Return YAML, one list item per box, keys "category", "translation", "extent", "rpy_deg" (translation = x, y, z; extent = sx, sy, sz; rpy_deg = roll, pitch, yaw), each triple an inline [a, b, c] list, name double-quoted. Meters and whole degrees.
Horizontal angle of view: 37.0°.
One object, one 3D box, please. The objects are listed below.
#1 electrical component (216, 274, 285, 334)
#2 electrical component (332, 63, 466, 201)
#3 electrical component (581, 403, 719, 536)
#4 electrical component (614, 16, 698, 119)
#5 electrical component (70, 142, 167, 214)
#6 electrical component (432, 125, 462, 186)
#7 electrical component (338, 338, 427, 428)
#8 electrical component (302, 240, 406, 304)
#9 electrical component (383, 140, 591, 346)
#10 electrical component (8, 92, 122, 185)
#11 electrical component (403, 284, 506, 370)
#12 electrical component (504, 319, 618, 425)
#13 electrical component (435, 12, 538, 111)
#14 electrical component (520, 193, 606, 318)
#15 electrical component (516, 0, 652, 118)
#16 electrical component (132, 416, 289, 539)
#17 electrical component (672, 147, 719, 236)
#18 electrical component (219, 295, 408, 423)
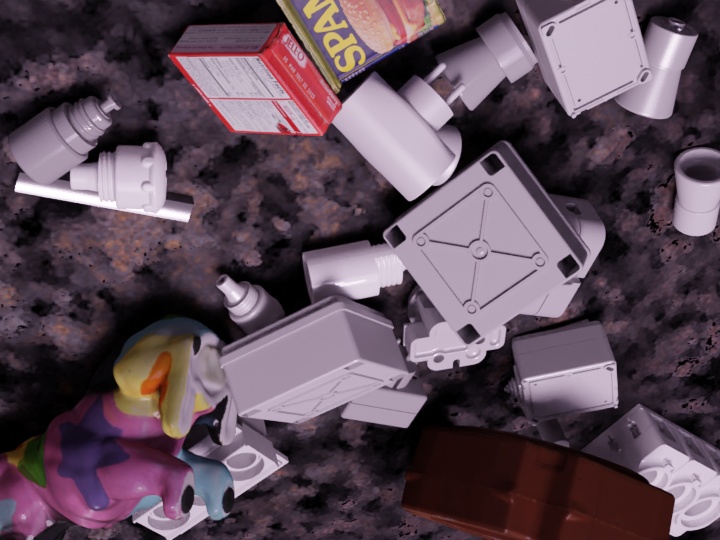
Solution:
- category: "electrical component"
  translation: [-0.087, 0.025, 0.821]
  extent: [0.035, 0.035, 0.061]
  rpy_deg: [-34, 129, 13]
- category: "electrical component"
  translation: [0.034, -0.099, 0.700]
  extent: [0.079, 0.043, 0.077]
  rpy_deg: [-45, 99, 2]
- category: "electrical component"
  translation: [0.304, 0.207, 1.085]
  extent: [0.150, 0.061, 0.089]
  rpy_deg: [29, 117, -35]
- category: "electrical component"
  translation: [0.212, -0.146, 0.762]
  extent: [0.044, 0.044, 0.065]
  rpy_deg: [3, 124, -20]
- category: "electrical component"
  translation: [-0.161, -0.062, 0.716]
  extent: [0.062, 0.048, 0.048]
  rpy_deg: [1, 130, -9]
- category: "electrical component"
  translation: [0.037, -0.088, 0.754]
  extent: [0.055, 0.045, 0.045]
  rpy_deg: [16, 124, -28]
- category: "electrical component"
  translation: [0.024, 0.086, 0.900]
  extent: [0.066, 0.047, 0.076]
  rpy_deg: [13, 125, -27]
- category: "electrical component"
  translation: [0.000, 0.000, 0.820]
  extent: [0.081, 0.043, 0.043]
  rpy_deg: [-11, 132, -8]
- category: "electrical component"
  translation: [0.092, -0.019, 0.785]
  extent: [0.109, 0.056, 0.108]
  rpy_deg: [-37, 91, 21]
- category: "electrical component"
  translation: [-0.187, -0.087, 0.687]
  extent: [0.078, 0.040, 0.040]
  rpy_deg: [-32, 132, 11]
- category: "electrical component"
  translation: [0.071, 0.040, 0.868]
  extent: [0.078, 0.057, 0.058]
  rpy_deg: [-9, 132, -10]
- category: "electrical component"
  translation: [0.172, 0.088, 0.944]
  extent: [0.096, 0.061, 0.061]
  rpy_deg: [-12, 133, 4]
- category: "electrical component"
  translation: [0.085, -0.141, 0.723]
  extent: [0.055, 0.045, 0.045]
  rpy_deg: [-33, 131, 12]
- category: "electrical component"
  translation: [0.141, -0.012, 0.847]
  extent: [0.059, 0.053, 0.095]
  rpy_deg: [7, 127, -23]
- category: "electrical component"
  translation: [0.150, -0.154, 0.720]
  extent: [0.062, 0.061, 0.096]
  rpy_deg: [-26, 133, 6]
- category: "electrical component"
  translation: [-0.134, 0.165, 0.909]
  extent: [0.121, 0.063, 0.079]
  rpy_deg: [-35, 131, 14]
- category: "electrical component"
  translation: [0.269, -0.059, 0.856]
  extent: [0.044, 0.044, 0.065]
  rpy_deg: [-14, 137, -5]
- category: "electrical component"
  translation: [-0.034, 0.072, 0.829]
  extent: [0.109, 0.056, 0.109]
  rpy_deg: [-26, 161, 16]
